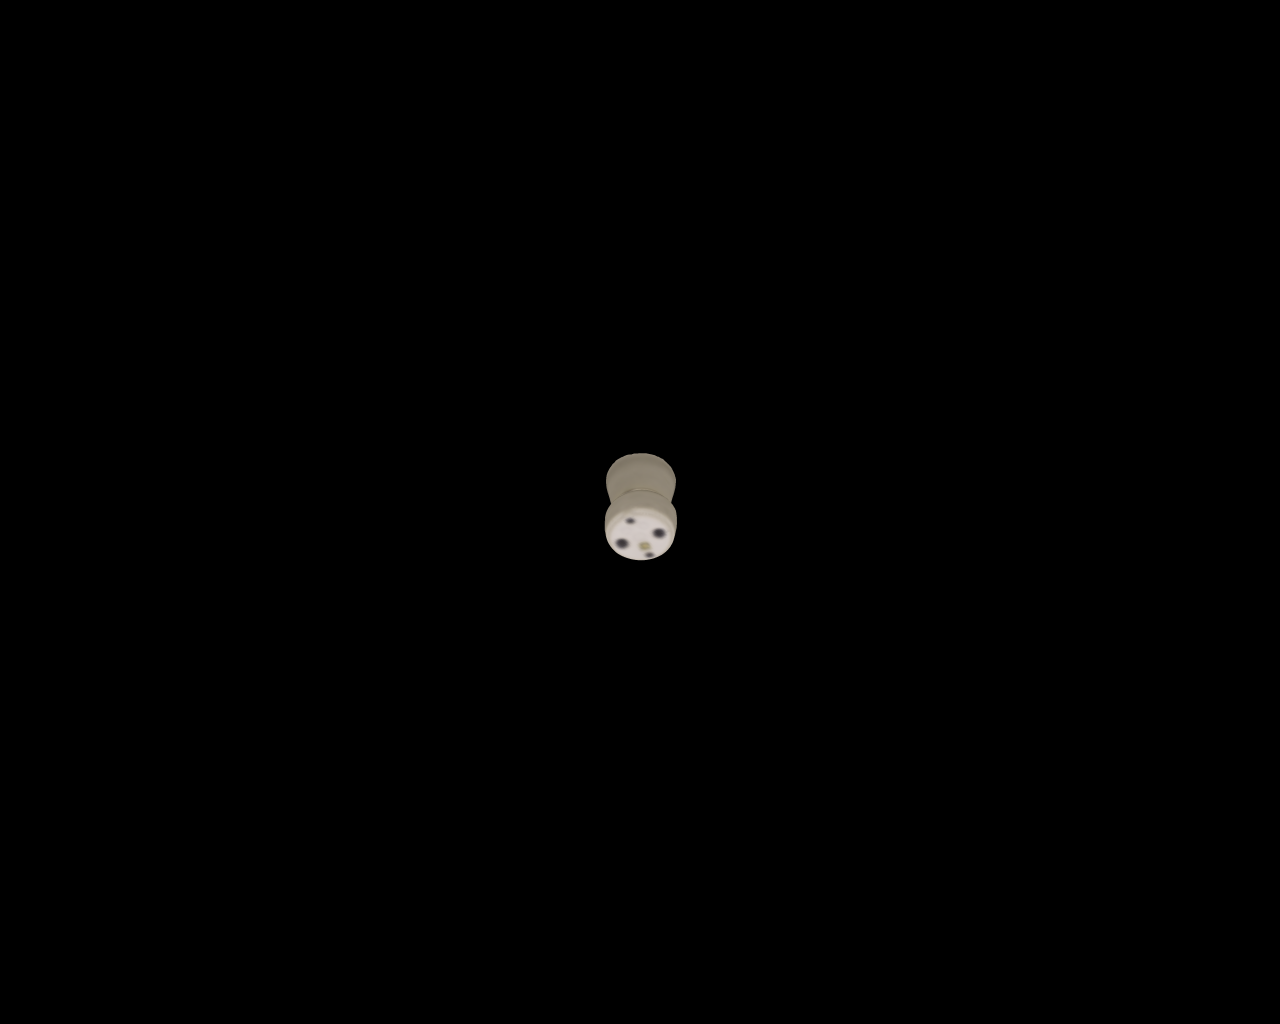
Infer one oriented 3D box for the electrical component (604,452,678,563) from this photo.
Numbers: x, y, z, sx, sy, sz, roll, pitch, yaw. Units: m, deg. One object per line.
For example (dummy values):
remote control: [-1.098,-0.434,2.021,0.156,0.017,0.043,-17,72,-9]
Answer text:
electrical component: [0.001,-0.003,0.650,0.045,0.044,0.055,0,41,0]
